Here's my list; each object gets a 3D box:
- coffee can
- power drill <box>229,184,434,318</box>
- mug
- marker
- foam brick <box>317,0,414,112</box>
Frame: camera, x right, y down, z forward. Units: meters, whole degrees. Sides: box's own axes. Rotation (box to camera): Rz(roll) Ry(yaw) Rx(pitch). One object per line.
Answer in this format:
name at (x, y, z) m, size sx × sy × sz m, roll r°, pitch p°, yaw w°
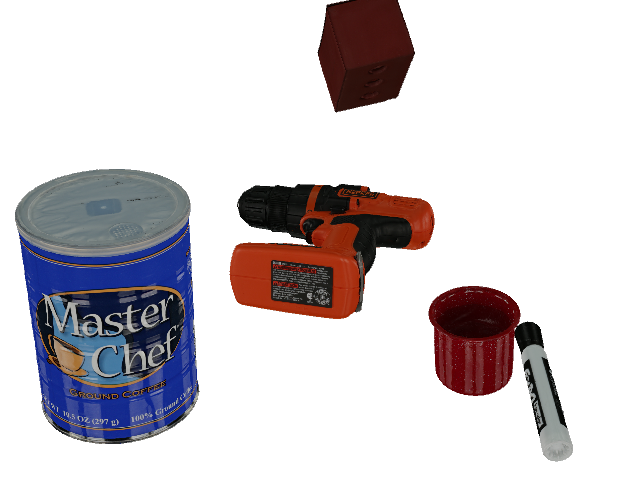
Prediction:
coffee can at (-0.130, 0.040, 0.666) m, size 0.103 × 0.140 × 0.103 m, roll 1°, pitch 29°, yaw -1°
power drill at (-0.009, -0.001, 0.910) m, size 0.185 × 0.057 × 0.187 m, roll 5°, pitch 23°, yaw 17°
mug at (0.166, 0.100, 1.118) m, size 0.093 × 0.081 × 0.117 m, roll 15°, pitch 38°, yaw 27°
marker at (0.147, 0.096, 0.710) m, size 0.020 × 0.020 × 0.121 m, roll 0°, pitch 35°, yaw 0°
foam brick at (0.032, -0.137, 0.780) m, size 0.053 × 0.051 × 0.078 m, roll -14°, pitch -15°, yaw -8°
